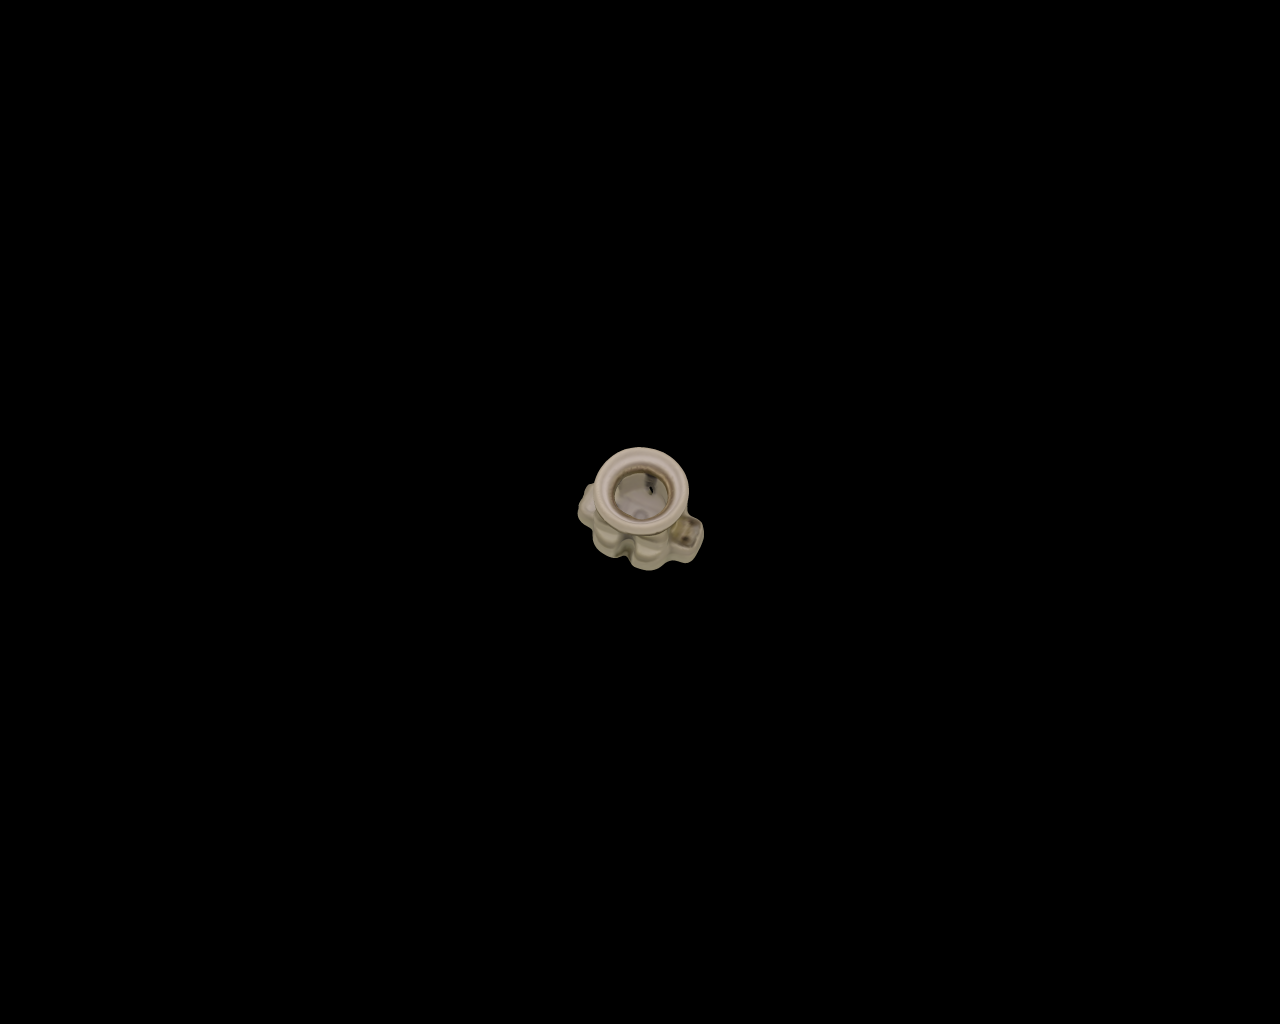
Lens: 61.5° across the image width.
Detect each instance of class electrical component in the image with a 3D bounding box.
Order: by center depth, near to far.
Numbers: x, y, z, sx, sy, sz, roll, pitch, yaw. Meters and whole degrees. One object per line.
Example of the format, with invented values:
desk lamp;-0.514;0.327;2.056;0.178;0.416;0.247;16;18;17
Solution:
electrical component;0.001;-0.003;0.650;0.078;0.058;0.057;22;-24;10
